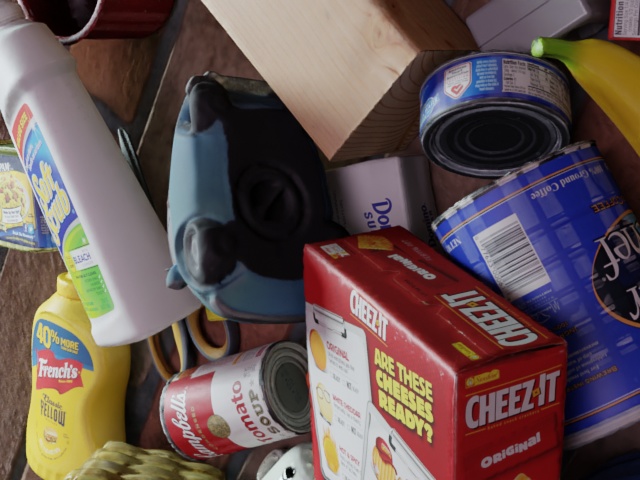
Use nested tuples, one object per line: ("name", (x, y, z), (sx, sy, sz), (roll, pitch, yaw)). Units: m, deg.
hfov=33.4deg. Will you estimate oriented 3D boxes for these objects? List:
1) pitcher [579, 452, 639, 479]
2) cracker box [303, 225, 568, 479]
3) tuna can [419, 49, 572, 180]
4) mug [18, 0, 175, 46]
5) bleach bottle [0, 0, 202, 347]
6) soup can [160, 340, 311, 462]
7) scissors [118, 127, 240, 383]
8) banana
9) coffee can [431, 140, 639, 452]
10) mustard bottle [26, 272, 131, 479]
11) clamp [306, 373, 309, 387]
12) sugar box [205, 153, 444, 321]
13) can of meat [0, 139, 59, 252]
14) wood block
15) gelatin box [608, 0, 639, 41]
("pitcher", (0.216, 0.236, 0.548), (0.145, 0.149, 0.243), (-14, 94, -2))
("cracker box", (0.058, 0.120, 0.584), (0.164, 0.072, 0.214), (39, 137, 56))
("tuna can", (0.098, -0.069, 0.602), (0.086, 0.086, 0.033), (-17, 57, 36))
("mug", (-0.162, -0.198, 0.772), (0.093, 0.081, 0.117), (-17, 88, 36))
("bleach bottle", (-0.173, -0.050, 0.750), (0.103, 0.068, 0.251), (-15, 102, 60))
("soup can", (-0.054, 0.115, 0.758), (0.102, 0.068, 0.068), (-21, 85, 35))
("scissors", (-0.107, 0.012, 0.810), (0.096, 0.016, 0.202), (0, 98, 34))
("banana", (0.184, -0.032, 0.564), (0.198, 0.069, 0.037), (58, 161, 4))
("coffee can", (0.137, 0.031, 0.583), (0.103, 0.102, 0.140), (-33, 78, 35))
("mustard bottle", (-0.194, 0.102, 0.862), (0.096, 0.058, 0.192), (17, 107, 39))
("clamp", (0.066, 0.123, 0.691), (0.172, 0.039, 0.120), (9, 99, 39))
("sugar box", (-0.005, 0.001, 0.717), (0.177, 0.048, 0.093), (-7, 92, 33))
("can of meat", (-0.227, -0.037, 0.855), (0.102, 0.057, 0.084), (9, 106, 48))
("wood block", (-0.006, -0.158, 0.663), (0.206, 0.090, 0.091), (52, 123, 17))
("gelatin box", (0.198, -0.140, 0.555), (0.089, 0.030, 0.073), (9, 104, 33))
